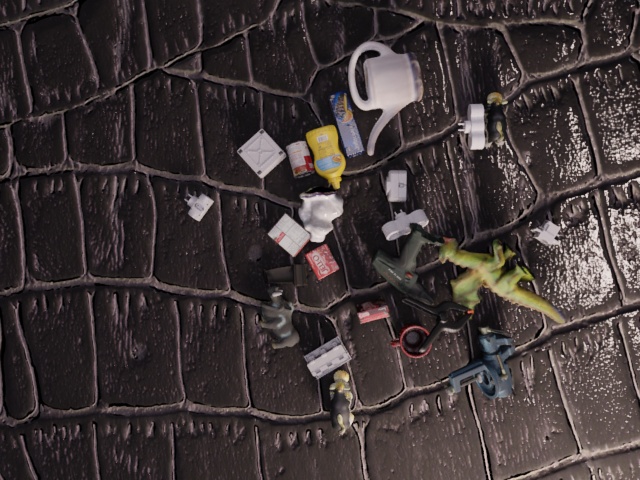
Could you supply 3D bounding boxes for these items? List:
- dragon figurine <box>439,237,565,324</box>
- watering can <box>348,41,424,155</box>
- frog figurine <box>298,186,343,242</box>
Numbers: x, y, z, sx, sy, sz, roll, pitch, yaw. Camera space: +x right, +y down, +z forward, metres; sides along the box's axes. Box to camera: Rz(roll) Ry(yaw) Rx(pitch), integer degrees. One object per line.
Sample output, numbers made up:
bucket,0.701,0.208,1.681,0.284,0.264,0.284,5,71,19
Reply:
dragon figurine,0.510,0.142,1.543,0.240,0.123,0.412,-38,84,18
watering can,0.208,-0.440,1.566,0.224,0.104,0.349,-10,86,1
frog figurine,0.005,-0.079,1.563,0.138,0.124,0.157,-11,111,-11
